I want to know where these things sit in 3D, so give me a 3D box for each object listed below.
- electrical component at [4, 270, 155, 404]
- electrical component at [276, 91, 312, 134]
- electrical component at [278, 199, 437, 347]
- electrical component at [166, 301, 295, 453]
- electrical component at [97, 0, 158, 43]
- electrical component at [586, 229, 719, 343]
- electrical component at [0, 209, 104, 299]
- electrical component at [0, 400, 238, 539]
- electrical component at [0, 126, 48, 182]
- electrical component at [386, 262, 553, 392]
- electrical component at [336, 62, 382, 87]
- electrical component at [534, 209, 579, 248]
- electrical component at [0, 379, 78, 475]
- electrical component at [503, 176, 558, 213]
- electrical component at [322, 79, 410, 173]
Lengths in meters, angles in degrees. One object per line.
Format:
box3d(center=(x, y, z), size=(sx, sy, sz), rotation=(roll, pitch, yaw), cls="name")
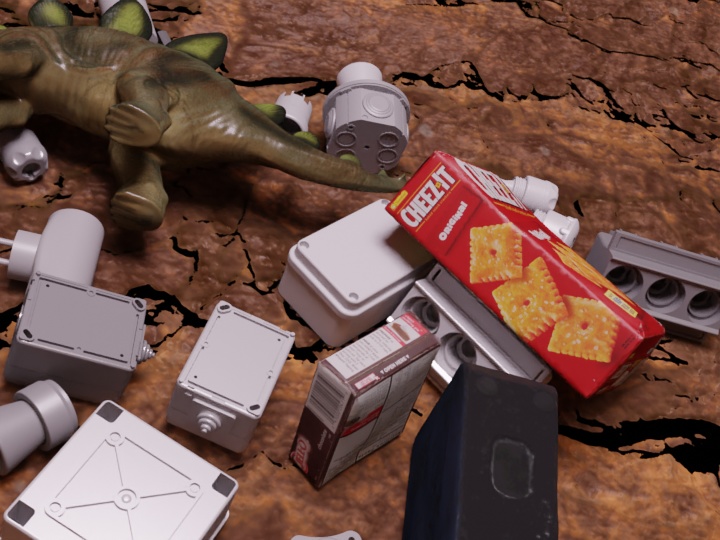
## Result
box3d(center=(-0.193, 0.053, 0.754), size=(0.096, 0.061, 0.061), rotation=(17, 46, -18), cls="electrical component")
box3d(center=(-0.065, -0.136, 0.979), size=(0.040, 0.040, 0.046), rotation=(20, 41, -5), cls="electrical component")
box3d(center=(0.000, 0.000, 0.875), size=(0.113, 0.057, 0.078), rotation=(-29, 66, -38), cls="electrical component")
box3d(center=(-0.095, 0.083, 0.763), size=(0.062, 0.061, 0.096), rotation=(24, 46, -2), cls="electrical component")
box3d(center=(-0.213, -0.225, 0.992), size=(0.043, 0.043, 0.081), rotation=(-5, 53, -25), cls="electrical component")
box3d(center=(0.267, 0.010, 0.968), size=(0.121, 0.078, 0.063), rotation=(16, 25, -9), cls="electrical component")
box3d(center=(-0.236, -0.007, 0.796), size=(0.079, 0.043, 0.077), rotation=(13, 47, -12), cls="electrical component")
box3d(center=(-0.151, 0.157, 0.680), size=(0.109, 0.056, 0.108), rotation=(31, 47, 6), cls="electrical component")
box3d(center=(-0.277, -0.101, 0.866), size=(0.035, 0.035, 0.061), rotation=(-17, 58, -33), cls="electrical component")
box3d(center=(0.089, 0.061, 0.852), size=(0.121, 0.078, 0.063), rotation=(45, 28, 18), cls="electrical component")
box3d(center=(0.002, -0.163, 1.025), size=(0.045, 0.045, 0.055), rotation=(6, 50, -18), cls="electrical component")
box3d(center=(0.165, -0.035, 0.982), size=(0.062, 0.048, 0.048), rotation=(27, 46, 11), cls="electrical component")
box3d(center=(-0.221, 0.102, 0.707), size=(0.055, 0.045, 0.045), rotation=(-29, 66, -38), cls="electrical component")
box3d(center=(0.154, -0.073, 1.015), size=(0.061, 0.035, 0.035), rotation=(18, 47, -5), cls="electrical component")
box3d(center=(0.006, -0.129, 0.974), size=(0.080, 0.080, 0.051), rotation=(10, 53, -14), cls="electrical component")
